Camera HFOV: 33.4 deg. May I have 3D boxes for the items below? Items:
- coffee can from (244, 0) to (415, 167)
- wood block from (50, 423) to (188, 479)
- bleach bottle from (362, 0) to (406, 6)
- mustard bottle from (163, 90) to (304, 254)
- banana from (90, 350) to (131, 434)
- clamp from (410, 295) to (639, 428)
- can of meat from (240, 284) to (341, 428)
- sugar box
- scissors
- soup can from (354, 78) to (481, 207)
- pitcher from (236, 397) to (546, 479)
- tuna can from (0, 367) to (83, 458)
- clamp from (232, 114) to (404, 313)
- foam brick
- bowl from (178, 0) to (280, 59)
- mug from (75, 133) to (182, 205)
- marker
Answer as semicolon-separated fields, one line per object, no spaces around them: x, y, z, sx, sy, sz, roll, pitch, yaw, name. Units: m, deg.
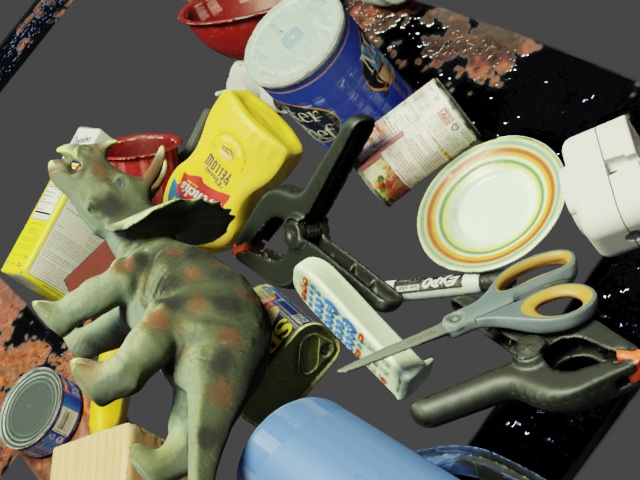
0.013;-0.145;0.974;0.103;0.140;0.103;-19;52;26;coffee can
-0.167;0.269;0.876;0.090;0.090;0.206;-22;51;25;wood block
0.019;-0.313;1.105;0.068;0.102;0.251;-38;45;0;bleach bottle
-0.100;-0.045;1.028;0.096;0.058;0.192;46;119;18;mustard bottle
-0.194;0.119;1.014;0.037;0.070;0.197;7;53;-5;banana
0.155;0.083;0.789;0.172;0.039;0.120;-7;49;25;clamp
-0.046;0.098;0.920;0.102;0.057;0.084;-50;42;-2;can of meat
-0.254;-0.022;1.131;0.048;0.093;0.176;8;67;40;sugar box
0.118;0.066;0.784;0.201;0.016;0.096;-30;31;-16;scissors
0.081;-0.086;0.935;0.102;0.068;0.068;-37;46;12;soup can
0.057;0.200;0.738;0.243;0.149;0.145;29;97;48;pitcher
-0.278;0.173;1.063;0.086;0.033;0.086;-19;52;27;tuna can
-0.006;0.001;0.937;0.210;0.036;0.164;-26;73;49;clamp
-0.211;0.041;1.085;0.078;0.053;0.051;-42;44;6;foam brick
-0.065;-0.233;1.123;0.162;0.055;0.162;-12;27;6;bowl
-0.193;-0.057;1.087;0.117;0.081;0.093;-6;20;-2;mug
0.103;0.038;0.872;0.121;0.020;0.020;-8;58;34;marker
